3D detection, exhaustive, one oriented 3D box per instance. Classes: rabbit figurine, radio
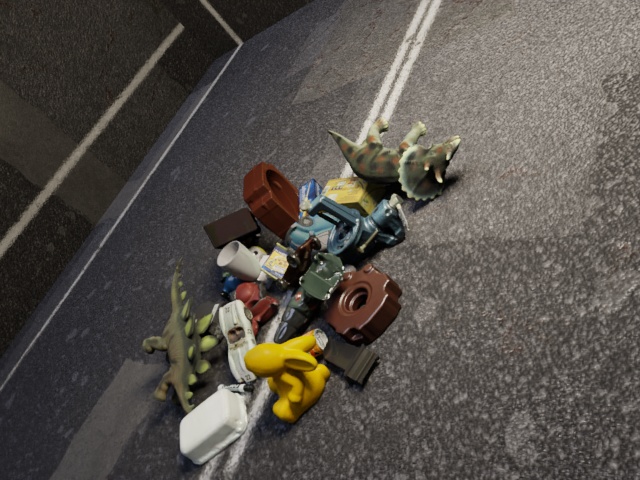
[{"bbox_3d":[-0.070,0.265,1.079,0.162,0.173,0.122,-37,28,22],"label":"rabbit figurine"},{"bbox_3d":[-0.245,-0.031,1.541,0.131,0.073,0.229,-26,1,-3],"label":"radio"}]

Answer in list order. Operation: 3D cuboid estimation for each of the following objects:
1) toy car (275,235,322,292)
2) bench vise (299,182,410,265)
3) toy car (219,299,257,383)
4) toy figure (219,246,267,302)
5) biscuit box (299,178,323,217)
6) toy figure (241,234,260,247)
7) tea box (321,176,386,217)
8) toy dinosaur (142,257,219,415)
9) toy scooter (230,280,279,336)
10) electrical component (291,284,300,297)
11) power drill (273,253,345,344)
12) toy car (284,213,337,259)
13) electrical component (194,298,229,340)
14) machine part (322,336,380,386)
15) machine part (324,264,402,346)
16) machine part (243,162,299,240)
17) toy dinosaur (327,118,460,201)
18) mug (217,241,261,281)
[{"bbox_3d":[-0.049,0.061,1.278,0.089,0.053,0.202,-37,-12,-31],"label":"toy car"},{"bbox_3d":[0.070,-0.042,1.221,0.223,0.240,0.129,-41,31,39],"label":"bench vise"},{"bbox_3d":[-0.191,0.243,1.295,0.073,0.056,0.202,-27,64,18],"label":"toy car"},{"bbox_3d":[-0.219,0.094,1.529,0.089,0.082,0.180,14,64,52],"label":"toy figure"},{"bbox_3d":[-0.021,-0.090,1.528,0.059,0.062,0.203,-31,35,20],"label":"biscuit box"},{"bbox_3d":[-0.247,0.014,1.682,0.064,0.057,0.154,31,75,32],"label":"toy figure"},{"bbox_3d":[0.080,-0.113,1.431,0.170,0.068,0.098,2,55,49],"label":"tea box"},{"bbox_3d":[-0.364,0.260,1.418,0.198,0.105,0.472,-40,53,19],"label":"toy dinosaur"},{"bbox_3d":[-0.165,0.165,1.392,0.135,0.075,0.184,-37,38,18],"label":"toy scooter"},{"bbox_3d":[-0.037,0.109,1.359,0.063,0.021,0.094,-1,52,49],"label":"electrical component"},{"bbox_3d":[-0.021,0.127,1.206,0.232,0.086,0.207,-55,-8,-27],"label":"power drill"},{"bbox_3d":[-0.003,-0.004,1.368,0.103,0.162,0.109,60,147,23],"label":"toy car"},{"bbox_3d":[-0.314,0.232,1.509,0.134,0.058,0.115,-17,40,39],"label":"electrical component"},{"bbox_3d":[0.055,0.241,1.087,0.139,0.039,0.084,15,71,53],"label":"machine part"},{"bbox_3d":[0.089,0.137,1.150,0.179,0.056,0.179,-30,36,25],"label":"machine part"},{"bbox_3d":[-0.127,-0.110,1.543,0.087,0.200,0.202,-36,33,17],"label":"machine part"},{"bbox_3d":[0.160,-0.194,1.312,0.405,0.131,0.192,7,49,34],"label":"toy dinosaur"},{"bbox_3d":[-0.218,0.069,1.441,0.110,0.107,0.081,-24,39,33],"label":"mug"}]
